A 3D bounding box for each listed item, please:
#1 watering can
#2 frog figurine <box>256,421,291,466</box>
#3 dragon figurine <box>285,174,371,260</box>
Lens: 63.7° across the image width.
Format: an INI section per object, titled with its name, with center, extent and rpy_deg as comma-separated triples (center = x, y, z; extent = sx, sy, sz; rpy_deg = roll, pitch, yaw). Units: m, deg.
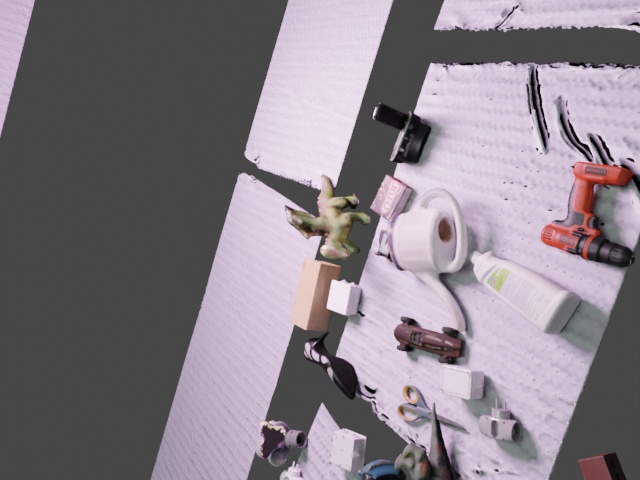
[watering can]
center = 0.271, 0.046, 1.288
extent = 0.223, 0.104, 0.349
rpy_deg = -5, 85, 51
[frog figurine]
center = -0.146, 0.656, 1.651
extent = 0.140, 0.123, 0.155
rpy_deg = 57, 161, 32
[dragon figurine]
center = 0.005, -0.078, 1.546
extent = 0.120, 0.242, 0.419
rpy_deg = -60, 43, 30
